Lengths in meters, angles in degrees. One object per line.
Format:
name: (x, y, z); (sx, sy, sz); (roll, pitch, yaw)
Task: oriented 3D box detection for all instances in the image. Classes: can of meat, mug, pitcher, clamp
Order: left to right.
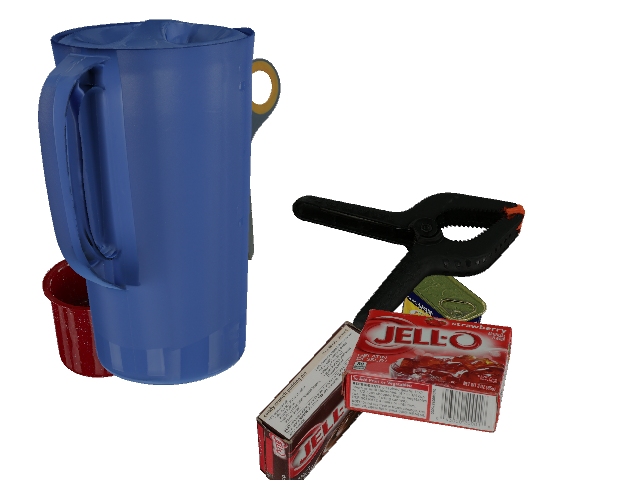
mug: (-0.189, 0.073, 0.943); (0.093, 0.081, 0.117); (-20, 37, -29)
pitcher: (-0.114, -0.025, 0.730); (0.149, 0.243, 0.145); (-6, 19, -17)
clamp: (0.093, 0.009, 0.968); (0.209, 0.164, 0.036); (-8, -41, -11)
can of meat: (0.139, 0.092, 1.239); (0.057, 0.084, 0.102); (-18, 40, -32)

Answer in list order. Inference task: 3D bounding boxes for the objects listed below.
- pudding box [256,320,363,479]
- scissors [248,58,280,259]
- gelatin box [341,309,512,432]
pudding box: (-0.001, 0.130, 0.829); (0.039, 0.113, 0.090); (32, -31, 20)
scissors: (-0.064, -0.091, 1.048); (0.096, 0.202, 0.016); (-23, 10, -24)
gelatin box: (0.063, 0.073, 0.624); (0.089, 0.030, 0.073); (7, 27, 13)
